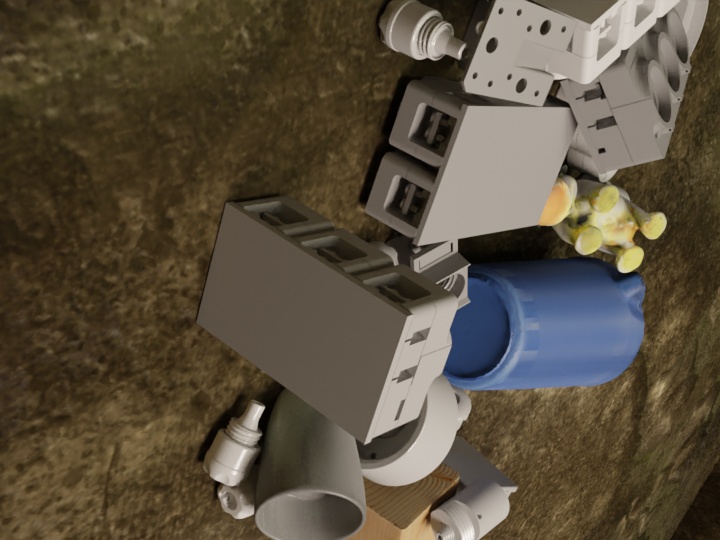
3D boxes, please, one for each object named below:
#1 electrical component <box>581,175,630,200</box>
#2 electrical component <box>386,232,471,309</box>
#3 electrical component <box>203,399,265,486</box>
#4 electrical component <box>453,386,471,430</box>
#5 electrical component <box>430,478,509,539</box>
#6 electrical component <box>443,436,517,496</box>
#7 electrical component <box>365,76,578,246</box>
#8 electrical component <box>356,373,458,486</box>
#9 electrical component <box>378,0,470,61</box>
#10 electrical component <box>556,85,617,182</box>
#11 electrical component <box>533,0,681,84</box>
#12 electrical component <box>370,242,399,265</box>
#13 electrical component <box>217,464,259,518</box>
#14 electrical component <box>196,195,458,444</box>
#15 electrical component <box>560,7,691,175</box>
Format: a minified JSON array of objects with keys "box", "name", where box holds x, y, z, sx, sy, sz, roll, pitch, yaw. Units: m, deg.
[{"box":[0.247,-0.075,1.106,0.065,0.044,0.044,25,95,-56],"name":"electrical component"},{"box":[0.052,0.001,0.850,0.042,0.063,0.081,-27,141,-19],"name":"electrical component"},{"box":[-0.088,0.124,0.782,0.035,0.035,0.061,20,97,-61],"name":"electrical component"},{"box":[0.079,0.143,1.048,0.048,0.048,0.062,-33,151,-39],"name":"electrical component"},{"box":[0.093,0.221,0.956,0.081,0.043,0.043,-22,134,-48],"name":"electrical component"},{"box":[0.093,0.210,1.074,0.100,0.100,0.048,12,111,-48],"name":"electrical component"},{"box":[0.089,-0.087,0.829,0.186,0.060,0.105,-11,126,-53],"name":"electrical component"},{"box":[0.018,0.115,0.866,0.108,0.108,0.060,-58,145,-2],"name":"electrical component"},{"box":[0.044,-0.152,0.697,0.035,0.061,0.035,-38,145,-33],"name":"electrical component"},{"box":[0.230,-0.126,0.997,0.052,0.074,0.138,-53,151,-10],"name":"electrical component"},{"box":[0.178,-0.212,0.820,0.150,0.089,0.061,-42,147,-28],"name":"electrical component"},{"box":[0.000,0.000,0.801,0.061,0.035,0.035,-18,132,-46],"name":"electrical component"},{"box":[-0.079,0.166,0.833,0.061,0.035,0.035,-24,136,-48],"name":"electrical component"},{"box":[-0.021,0.025,0.671,0.062,0.150,0.089,-14,128,-50],"name":"electrical component"},{"box":[0.225,-0.160,0.884,0.089,0.062,0.150,60,37,-25],"name":"electrical component"}]
